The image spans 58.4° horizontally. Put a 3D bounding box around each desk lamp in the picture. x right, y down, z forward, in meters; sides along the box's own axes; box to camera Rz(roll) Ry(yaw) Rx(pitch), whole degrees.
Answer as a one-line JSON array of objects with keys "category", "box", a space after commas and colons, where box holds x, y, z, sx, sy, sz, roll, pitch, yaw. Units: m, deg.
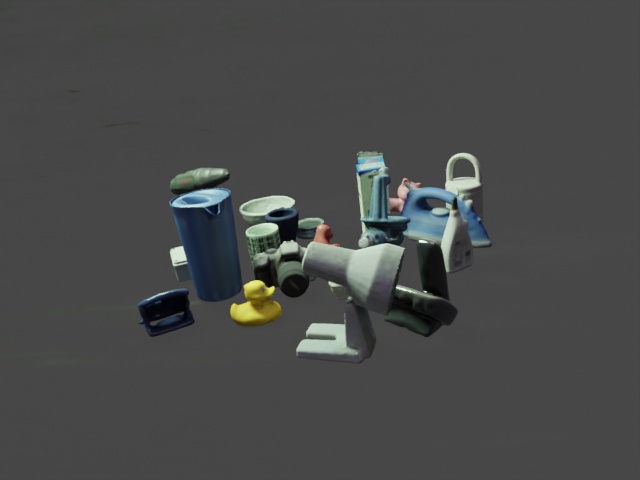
[{"category": "desk lamp", "box": [0.053, 0.104, 1.006, 0.202, 0.214, 0.118, 0, 23, 17]}]

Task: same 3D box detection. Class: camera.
[{"category": "camera", "box": [-0.079, 0.068, 1.291, 0.143, 0.101, 0.136, -8, 22, -3]}]

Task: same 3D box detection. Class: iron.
[{"category": "iron", "box": [0.317, -0.069, 1.460, 0.257, 0.141, 0.119, 12, 28, 39]}]

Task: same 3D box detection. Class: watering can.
[{"category": "watering can", "box": [0.385, -0.134, 1.531, 0.100, 0.194, 0.173, -2, 22, 13]}]

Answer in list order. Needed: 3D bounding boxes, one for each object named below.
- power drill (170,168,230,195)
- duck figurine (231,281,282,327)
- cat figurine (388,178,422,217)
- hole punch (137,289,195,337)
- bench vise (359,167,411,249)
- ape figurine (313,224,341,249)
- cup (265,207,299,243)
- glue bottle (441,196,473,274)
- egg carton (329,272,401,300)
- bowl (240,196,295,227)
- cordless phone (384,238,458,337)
[{"category": "power drill", "box": [-0.338, -0.114, 1.682, 0.228, 0.209, 0.076, 7, 26, 32]}, {"category": "duck figurine", "box": [-0.135, 0.126, 1.182, 0.104, 0.086, 0.077, -10, 22, -7]}, {"category": "cat figurine", "box": [0.235, -0.124, 1.655, 0.128, 0.118, 0.067, -7, 22, 0]}, {"category": "hole punch", "box": [-0.330, 0.138, 1.204, 0.109, 0.091, 0.100, -17, 23, -23]}, {"category": "bench vise", "box": [0.152, -0.051, 1.358, 0.121, 0.220, 0.207, -3, 22, 10]}, {"category": "ape figurine", "box": [0.013, 0.005, 1.434, 0.076, 0.092, 0.077, -12, 22, -13]}, {"category": "cup", "box": [-0.099, -0.036, 1.567, 0.091, 0.095, 0.117, -8, 22, -2]}, {"category": "glue bottle", "box": [0.305, -0.015, 1.283, 0.078, 0.173, 0.037, -18, 24, -25]}, {"category": "egg carton", "box": [0.098, 0.083, 1.243, 0.150, 0.069, 0.107, -1, 22, 14]}, {"category": "bowl", "box": [-0.152, -0.072, 1.702, 0.167, 0.075, 0.167, -6, 22, 3]}, {"category": "cordless phone", "box": [0.181, 0.074, 1.081, 0.147, 0.185, 0.094, 12, 28, 39]}]
